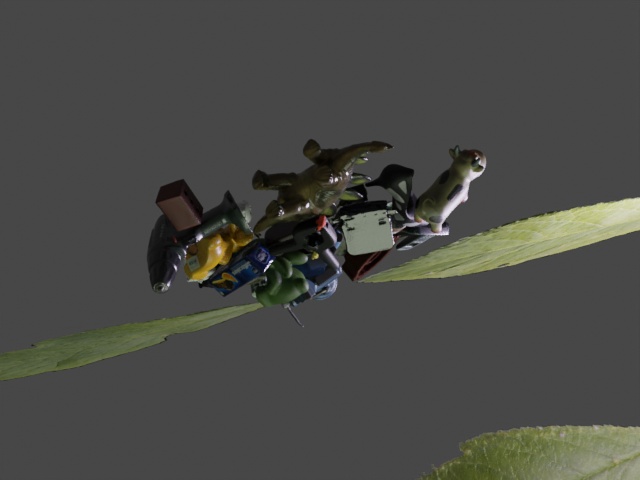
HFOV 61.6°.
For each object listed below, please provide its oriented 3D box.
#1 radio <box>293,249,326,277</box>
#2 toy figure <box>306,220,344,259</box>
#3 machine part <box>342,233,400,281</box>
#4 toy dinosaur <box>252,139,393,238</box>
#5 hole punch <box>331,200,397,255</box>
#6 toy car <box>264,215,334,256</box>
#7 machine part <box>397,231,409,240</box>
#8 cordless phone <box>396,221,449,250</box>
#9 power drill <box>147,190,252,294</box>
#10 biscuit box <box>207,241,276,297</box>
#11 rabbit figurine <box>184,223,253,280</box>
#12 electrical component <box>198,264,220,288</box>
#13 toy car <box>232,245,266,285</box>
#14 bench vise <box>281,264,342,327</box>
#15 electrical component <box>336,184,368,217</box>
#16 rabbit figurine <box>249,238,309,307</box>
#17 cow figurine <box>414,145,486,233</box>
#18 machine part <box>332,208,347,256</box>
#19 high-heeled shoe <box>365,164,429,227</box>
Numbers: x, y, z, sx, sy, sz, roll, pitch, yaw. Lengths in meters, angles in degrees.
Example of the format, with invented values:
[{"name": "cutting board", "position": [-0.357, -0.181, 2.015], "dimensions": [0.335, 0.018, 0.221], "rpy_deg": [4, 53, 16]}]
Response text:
[{"name": "radio", "position": [-0.050, 0.045, 1.512], "dimensions": [0.131, 0.073, 0.229], "rpy_deg": [-10, 160, -6]}, {"name": "toy figure", "position": [0.000, -0.007, 1.307], "dimensions": [0.082, 0.089, 0.180], "rpy_deg": [-36, -172, -10]}, {"name": "machine part", "position": [0.135, 0.034, 1.453], "dimensions": [0.179, 0.056, 0.179], "rpy_deg": [-39, 164, -14]}, {"name": "toy dinosaur", "position": [-0.029, -0.090, 1.076], "dimensions": [0.198, 0.105, 0.472], "rpy_deg": [1, 162, -45]}, {"name": "hole punch", "position": [0.104, -0.041, 1.207], "dimensions": [0.142, 0.092, 0.115], "rpy_deg": [-7, 128, 9]}, {"name": "toy car", "position": [-0.046, -0.030, 1.247], "dimensions": [0.202, 0.089, 0.053], "rpy_deg": [-24, 141, 27]}, {"name": "machine part", "position": [0.240, -0.016, 1.588], "dimensions": [0.139, 0.039, 0.084], "rpy_deg": [-15, 168, 0]}, {"name": "cordless phone", "position": [0.249, -0.018, 1.485], "dimensions": [0.146, 0.089, 0.184], "rpy_deg": [-1, 155, -35]}, {"name": "power drill", "position": [-0.240, -0.002, 1.052], "dimensions": [0.207, 0.232, 0.085], "rpy_deg": [-32, 124, -1]}, {"name": "biscuit box", "position": [-0.192, 0.072, 1.294], "dimensions": [0.203, 0.062, 0.059], "rpy_deg": [-32, -162, 45]}, {"name": "rabbit figurine", "position": [-0.224, -0.004, 1.221], "dimensions": [0.162, 0.122, 0.173], "rpy_deg": [-37, 166, 32]}, {"name": "electrical component", "position": [-0.267, 0.094, 1.525], "dimensions": [0.115, 0.058, 0.134], "rpy_deg": [2, 157, -43]}, {"name": "toy car", "position": [-0.189, 0.068, 1.432], "dimensions": [0.109, 0.103, 0.161], "rpy_deg": [-21, 158, 26]}, {"name": "bench vise", "position": [-0.032, 0.156, 1.719], "dimensions": [0.223, 0.129, 0.240], "rpy_deg": [-46, 177, -13]}, {"name": "electrical component", "position": [0.073, -0.090, 1.232], "dimensions": [0.078, 0.045, 0.102], "rpy_deg": [-12, 162, 1]}, {"name": "rabbit figurine", "position": [-0.112, 0.072, 1.336], "dimensions": [0.159, 0.170, 0.121], "rpy_deg": [-6, -147, 45]}, {"name": "cow figurine", "position": [0.281, -0.119, 1.155], "dimensions": [0.195, 0.086, 0.127], "rpy_deg": [-47, 158, -6]}, {"name": "machine part", "position": [0.063, -0.019, 1.388], "dimensions": [0.079, 0.079, 0.243], "rpy_deg": [-10, 162, -9]}, {"name": "high-heeled shoe", "position": [0.213, -0.097, 1.207], "dimensions": [0.248, 0.086, 0.145], "rpy_deg": [25, 159, -37]}]
